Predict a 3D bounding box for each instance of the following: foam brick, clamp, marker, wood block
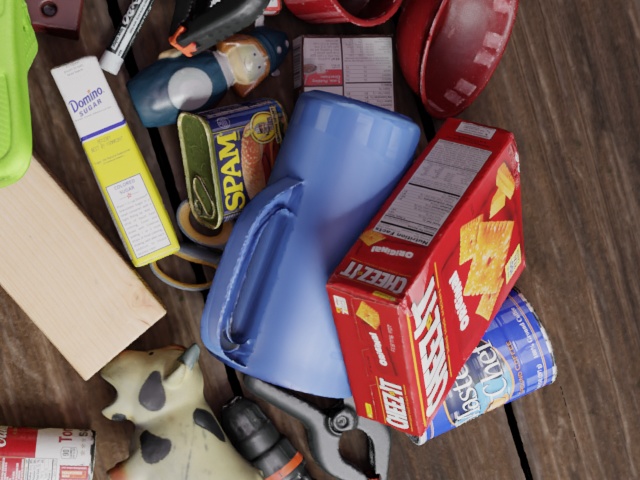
[{"bbox_3d":[-0.229,-0.217,0.918,0.053,0.051,0.078,8,92,-11],"label":"foam brick"},{"bbox_3d":[0.006,0.166,0.997,0.120,0.039,0.171,-20,94,0],"label":"clamp"},{"bbox_3d":[-0.050,-0.241,0.892,0.210,0.165,0.036,-58,144,1],"label":"clamp"},{"bbox_3d":[-0.162,-0.204,0.949,0.020,0.020,0.121,28,89,-12],"label":"marker"},{"bbox_3d":[-0.233,0.007,0.912,0.091,0.090,0.206,-40,101,-6],"label":"wood block"}]

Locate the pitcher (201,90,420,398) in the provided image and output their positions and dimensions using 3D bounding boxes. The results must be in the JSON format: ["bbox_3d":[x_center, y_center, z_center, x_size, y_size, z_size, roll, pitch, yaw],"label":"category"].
[{"bbox_3d":[-0.006,0.001,0.893,0.145,0.149,0.243,16,94,-5],"label":"pitcher"}]

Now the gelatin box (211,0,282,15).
[{"bbox_3d":[-0.081,-0.239,0.957,0.089,0.030,0.073,-4,93,-11],"label":"gelatin box"}]

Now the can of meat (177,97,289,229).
[{"bbox_3d":[-0.072,-0.070,0.941,0.083,0.058,0.102,-18,112,-29],"label":"can of meat"}]

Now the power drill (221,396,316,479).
[{"bbox_3d":[-0.086,0.261,0.974,0.187,0.057,0.184,-35,93,-6],"label":"power drill"}]

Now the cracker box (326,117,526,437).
[{"bbox_3d":[0.097,0.029,0.884,0.213,0.072,0.164,-53,145,-34],"label":"cracker box"}]

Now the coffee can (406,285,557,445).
[{"bbox_3d":[0.131,0.114,0.985,0.140,0.103,0.103,-23,98,-9],"label":"coffee can"}]

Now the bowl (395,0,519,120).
[{"bbox_3d":[0.115,-0.192,0.959,0.055,0.162,0.162,27,87,27],"label":"bowl"}]

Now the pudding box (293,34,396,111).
[{"bbox_3d":[0.023,-0.132,0.980,0.090,0.039,0.113,-3,95,-13],"label":"pudding box"}]

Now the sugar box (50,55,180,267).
[{"bbox_3d":[-0.172,-0.065,0.910,0.048,0.093,0.176,-21,92,-9],"label":"sugar box"}]

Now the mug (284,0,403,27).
[{"bbox_3d":[0.026,-0.234,0.945,0.117,0.082,0.093,-5,99,-36],"label":"mug"}]

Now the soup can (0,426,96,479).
[{"bbox_3d":[-0.250,0.198,0.932,0.102,0.068,0.068,4,93,-12],"label":"soup can"}]

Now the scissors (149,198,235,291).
[{"bbox_3d":[-0.055,0.015,0.985,0.201,0.016,0.096,7,92,-12],"label":"scissors"}]
